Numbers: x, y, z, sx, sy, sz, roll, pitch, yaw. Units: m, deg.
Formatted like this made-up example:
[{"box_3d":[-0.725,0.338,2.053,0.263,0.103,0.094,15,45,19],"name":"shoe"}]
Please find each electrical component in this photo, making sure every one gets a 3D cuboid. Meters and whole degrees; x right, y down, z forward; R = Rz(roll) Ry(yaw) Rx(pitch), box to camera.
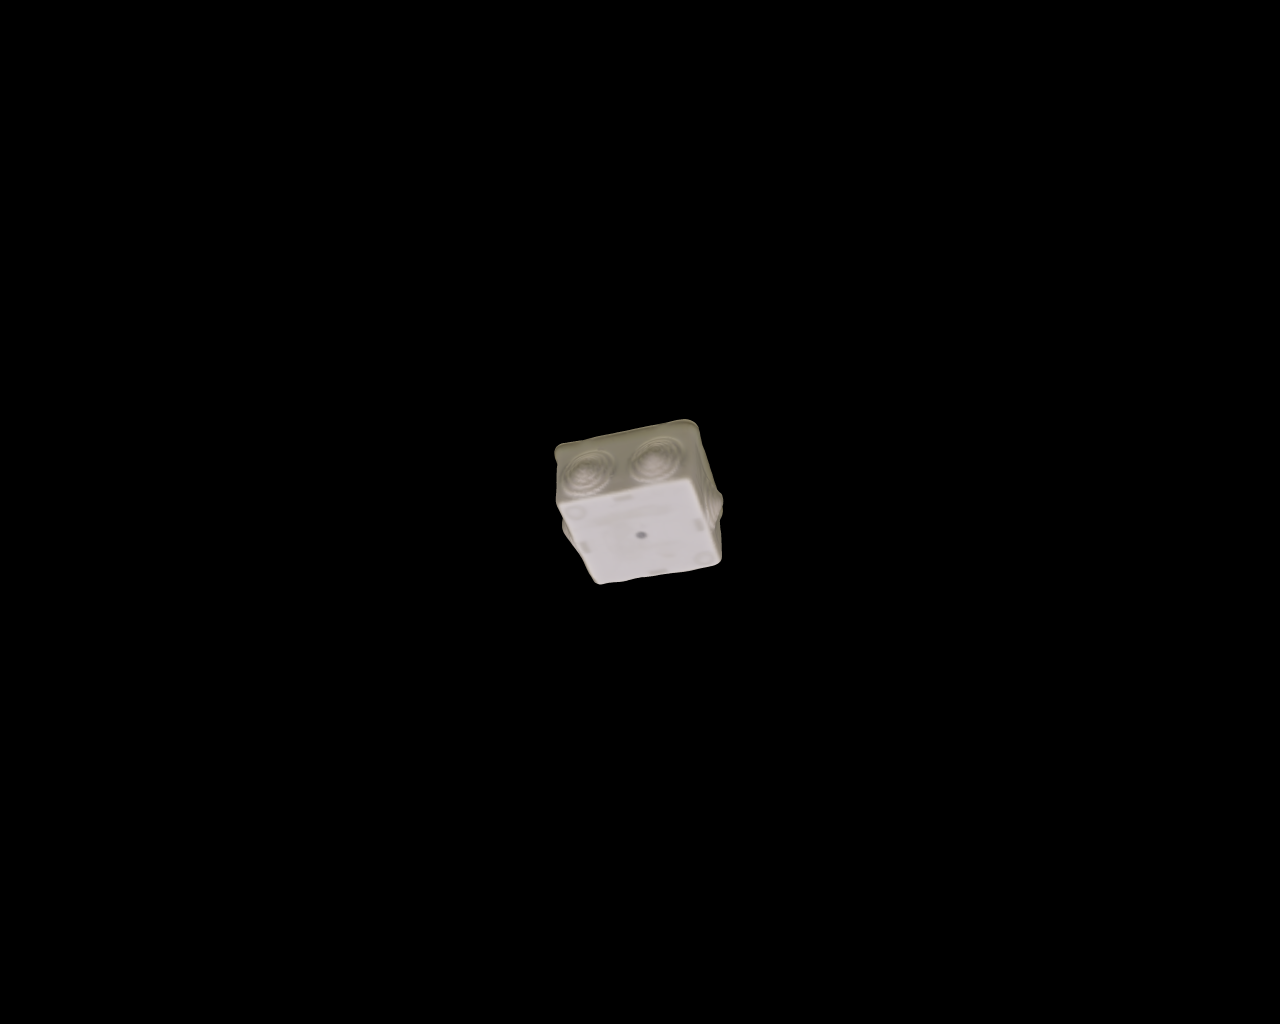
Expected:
[{"box_3d":[0.001,-0.003,0.650,0.100,0.048,0.099,-10,-43,11],"name":"electrical component"}]
